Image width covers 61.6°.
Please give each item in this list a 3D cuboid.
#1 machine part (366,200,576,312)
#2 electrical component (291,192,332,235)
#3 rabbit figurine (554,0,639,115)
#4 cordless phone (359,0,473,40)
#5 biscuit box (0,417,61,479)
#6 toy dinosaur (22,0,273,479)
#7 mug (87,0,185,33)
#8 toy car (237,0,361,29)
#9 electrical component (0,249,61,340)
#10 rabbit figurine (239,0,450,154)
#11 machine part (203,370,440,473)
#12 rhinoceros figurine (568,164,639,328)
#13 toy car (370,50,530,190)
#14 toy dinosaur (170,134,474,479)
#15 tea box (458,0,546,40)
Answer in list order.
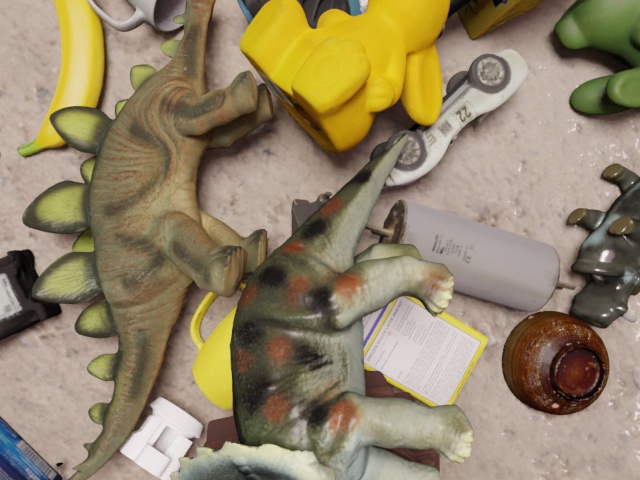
[{"bbox_3d":[0.149,0.017,0.548,0.243,0.079,0.079,17,88,-9],"label":"machine part"},{"bbox_3d":[-0.001,-0.002,0.520,0.045,0.102,0.078,-7,119,-11],"label":"electrical component"},{"bbox_3d":[0.342,-0.199,0.555,0.170,0.121,0.159,45,91,-4],"label":"rabbit figurine"},{"bbox_3d":[0.096,-0.265,0.481,0.089,0.184,0.146,-34,98,-31],"label":"cordless phone"},{"bbox_3d":[-0.332,0.179,0.484,0.063,0.059,0.202,-42,96,-7],"label":"biscuit box"},{"bbox_3d":[-0.149,-0.005,0.477,0.199,0.105,0.471,5,84,12],"label":"toy dinosaur"},{"bbox_3d":[-0.173,-0.251,0.500,0.107,0.081,0.109,42,88,4],"label":"mug"},{"bbox_3d":[-0.020,-0.222,0.504,0.109,0.103,0.161,-32,136,-3],"label":"toy car"},{"bbox_3d":[-0.313,0.064,0.492,0.119,0.048,0.074,-28,94,-7],"label":"electrical component"},{"bbox_3d":[0.049,-0.156,0.447,0.173,0.122,0.162,-51,137,0],"label":"rabbit figurine"},{"bbox_3d":[0.001,0.228,0.488,0.201,0.087,0.201,-4,113,-11],"label":"machine part"},{"bbox_3d":[0.327,0.004,0.580,0.112,0.073,0.190,41,77,-27],"label":"rhinoceros figurine"},{"bbox_3d":[0.124,-0.117,0.545,0.202,0.073,0.056,-43,96,-6],"label":"toy car"},{"bbox_3d":[-0.003,0.082,0.394,0.192,0.131,0.405,3,56,-8],"label":"toy dinosaur"},{"bbox_3d":[0.203,-0.267,0.509,0.098,0.169,0.068,-28,93,-6],"label":"tea box"}]
